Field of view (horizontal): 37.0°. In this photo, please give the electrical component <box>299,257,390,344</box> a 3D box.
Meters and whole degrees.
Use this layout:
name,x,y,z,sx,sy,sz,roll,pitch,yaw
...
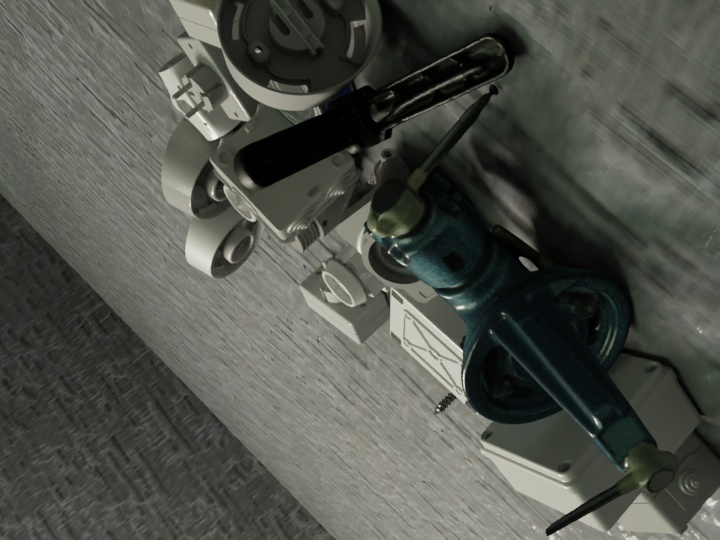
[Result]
name,x,y,z,sx,sy,sz,roll,pitch,yaw
electrical component,-0.019,0.019,1.071,0.083,0.047,0.075,35,159,37

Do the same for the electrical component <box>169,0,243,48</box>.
name,x,y,z,sx,sy,sz,roll,pitch,yaw
electrical component,-0.109,-0.208,0.785,0.066,0.047,0.076,30,155,46

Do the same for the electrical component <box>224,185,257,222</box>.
name,x,y,z,sx,sy,sz,roll,pitch,yaw
electrical component,-0.095,-0.080,1.024,0.045,0.055,0.045,43,162,17

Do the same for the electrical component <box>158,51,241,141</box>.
name,x,y,z,sx,sy,sz,roll,pitch,yaw
electrical component,-0.152,-0.164,0.998,0.077,0.043,0.079,55,162,-23

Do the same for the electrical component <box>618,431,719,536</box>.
name,x,y,z,sx,sy,sz,roll,pitch,yaw
electrical component,0.209,0.144,0.762,0.061,0.062,0.096,47,163,1

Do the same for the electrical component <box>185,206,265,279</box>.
name,x,y,z,sx,sy,sz,roll,pitch,yaw
electrical component,-0.152,-0.042,1.184,0.064,0.099,0.099,36,160,17

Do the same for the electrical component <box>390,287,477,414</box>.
name,x,y,z,sx,sy,sz,roll,pitch,yaw
electrical component,0.080,0.051,0.883,0.109,0.056,0.108,42,162,18

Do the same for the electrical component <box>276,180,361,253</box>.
name,x,y,z,sx,sy,sz,roll,pitch,yaw
electrical component,-0.038,-0.049,0.908,0.043,0.081,0.043,43,162,17

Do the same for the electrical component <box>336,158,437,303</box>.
name,x,y,z,sx,sy,sz,roll,pitch,yaw
electrical component,0.033,-0.025,0.771,0.089,0.055,0.050,40,128,-20

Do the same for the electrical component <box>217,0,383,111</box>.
name,x,y,z,sx,sy,sz,roll,pitch,yaw
electrical component,-0.039,-0.148,0.667,0.099,0.099,0.064,48,169,-1

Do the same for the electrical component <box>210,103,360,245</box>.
name,x,y,z,sx,sy,sz,roll,pitch,yaw
electrical component,-0.060,-0.083,0.860,0.099,0.100,0.048,46,176,6

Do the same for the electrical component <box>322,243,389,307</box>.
name,x,y,z,sx,sy,sz,roll,pitch,yaw
electrical component,0.000,0.000,0.967,0.048,0.055,0.066,21,149,56

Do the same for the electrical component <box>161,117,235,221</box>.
name,x,y,z,sx,sy,sz,roll,pitch,yaw
electrical component,-0.152,-0.101,1.052,0.064,0.099,0.099,34,159,22

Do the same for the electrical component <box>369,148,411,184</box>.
name,x,y,z,sx,sy,sz,roll,pitch,yaw
electrical component,0.023,-0.067,0.799,0.035,0.035,0.061,39,159,27

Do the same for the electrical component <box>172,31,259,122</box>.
name,x,y,z,sx,sy,sz,roll,pitch,yaw
electrical component,-0.120,-0.155,0.882,0.047,0.076,0.083,20,147,58

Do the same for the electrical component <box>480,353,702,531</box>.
name,x,y,z,sx,sy,sz,roll,pitch,yaw
electrical component,0.156,0.110,0.739,0.056,0.109,0.109,52,163,-21
